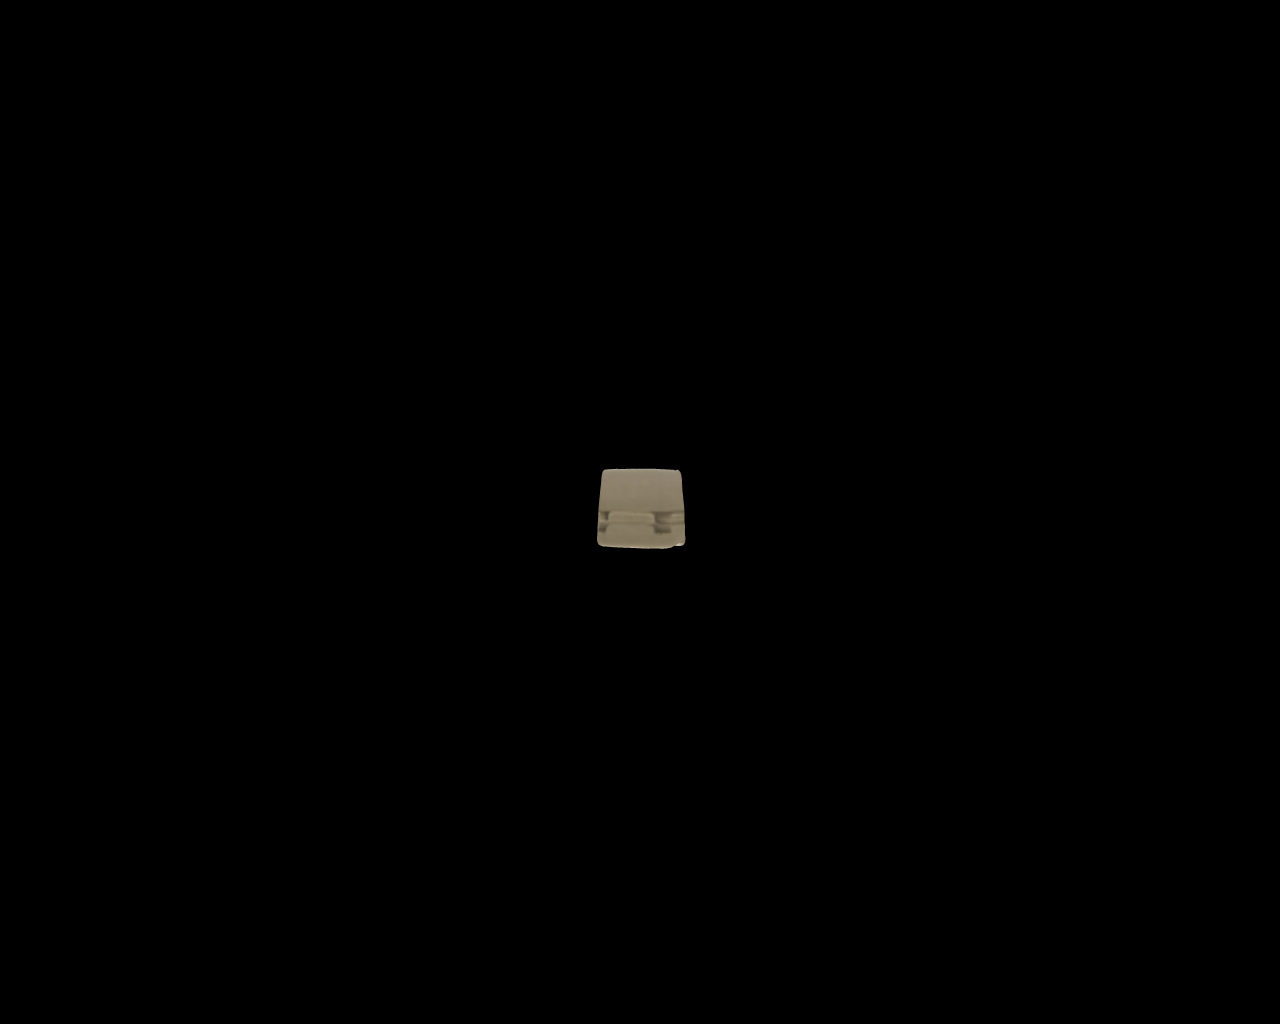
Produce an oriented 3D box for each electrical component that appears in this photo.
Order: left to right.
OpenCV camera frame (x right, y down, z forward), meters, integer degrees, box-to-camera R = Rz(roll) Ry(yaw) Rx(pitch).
[{"bbox_3d":[0.001,-0.003,0.650,0.055,0.047,0.055,0,0,0],"label":"electrical component"}]
